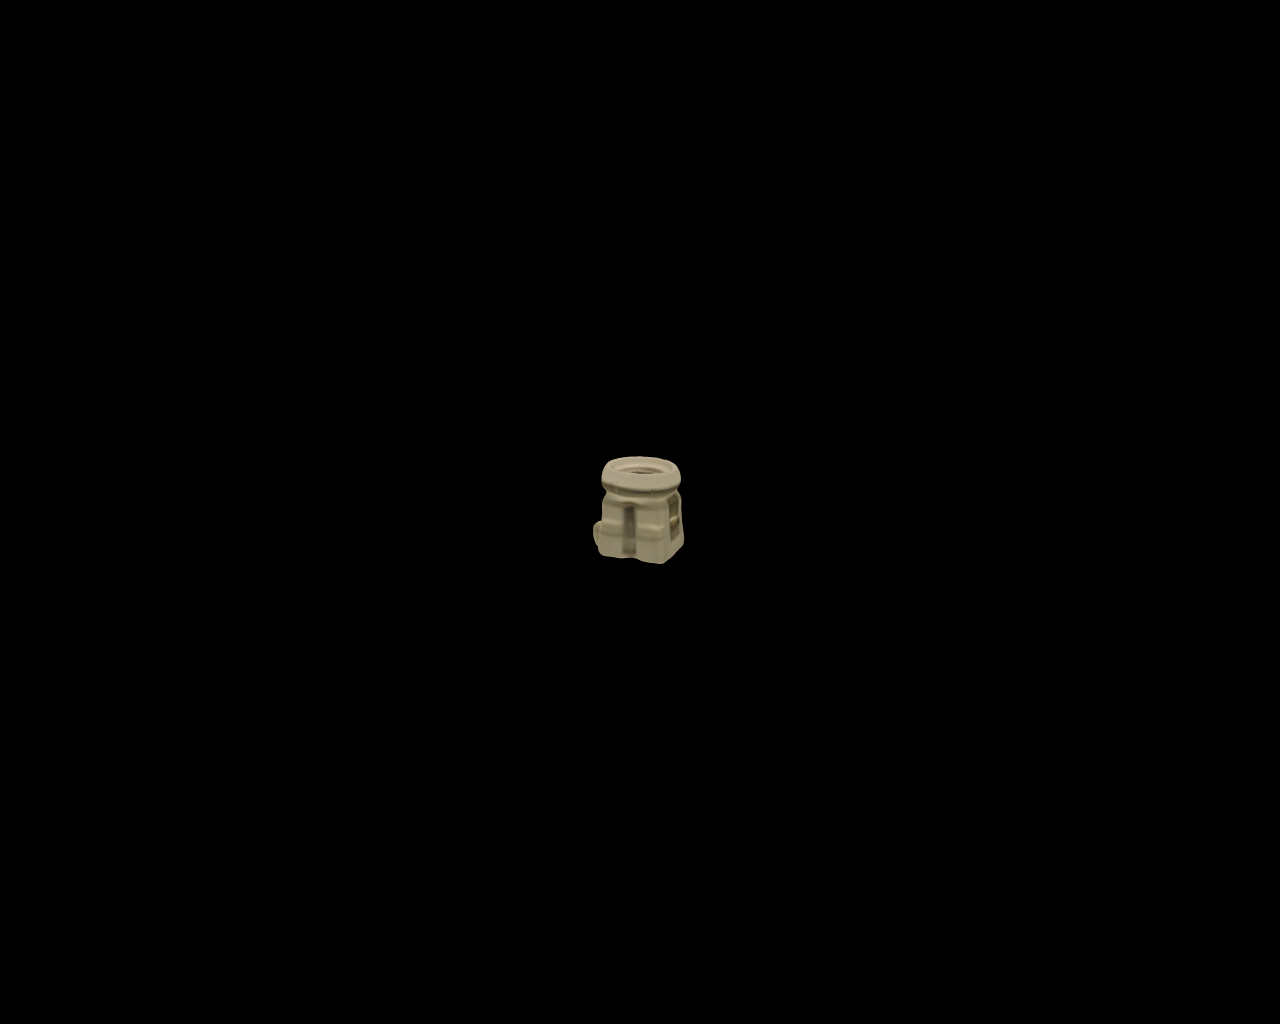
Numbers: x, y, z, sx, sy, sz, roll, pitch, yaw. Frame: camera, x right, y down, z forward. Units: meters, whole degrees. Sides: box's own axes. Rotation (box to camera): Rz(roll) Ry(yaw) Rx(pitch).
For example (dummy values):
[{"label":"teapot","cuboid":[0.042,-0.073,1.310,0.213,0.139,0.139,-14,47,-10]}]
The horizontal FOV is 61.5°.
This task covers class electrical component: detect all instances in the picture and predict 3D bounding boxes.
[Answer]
[{"label":"electrical component","cuboid":[0.001,-0.003,0.650,0.066,0.055,0.048,7,20,20]}]
